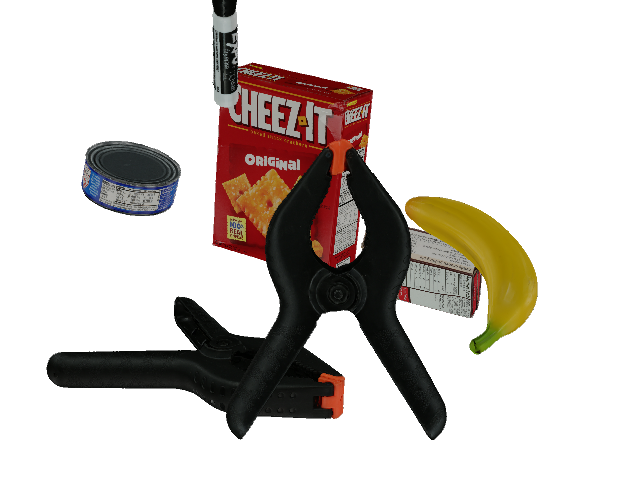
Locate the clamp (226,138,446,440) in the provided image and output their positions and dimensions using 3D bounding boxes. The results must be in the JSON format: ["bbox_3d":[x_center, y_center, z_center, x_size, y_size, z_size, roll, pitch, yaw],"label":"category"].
[{"bbox_3d":[0.000,0.033,0.581,0.120,0.171,0.039,-9,4,-6],"label":"clamp"}]

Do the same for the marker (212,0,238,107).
[{"bbox_3d":[-0.069,-0.143,0.771,0.020,0.020,0.121,0,-34,-4],"label":"marker"}]

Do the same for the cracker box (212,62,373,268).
[{"bbox_3d":[-0.036,-0.079,1.214,0.164,0.214,0.072,17,25,26],"label":"cracker box"}]

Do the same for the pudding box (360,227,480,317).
[{"bbox_3d":[0.098,0.027,1.026,0.113,0.039,0.090,13,-29,14],"label":"pudding box"}]

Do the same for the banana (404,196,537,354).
[{"bbox_3d":[0.121,0.012,0.822,0.069,0.037,0.198,-7,32,-8],"label":"banana"}]

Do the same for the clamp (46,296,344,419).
[{"bbox_3d":[-0.073,0.089,0.800,0.210,0.036,0.164,9,19,21],"label":"clamp"}]

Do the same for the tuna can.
[{"bbox_3d":[-0.171,-0.056,0.962,0.086,0.034,0.086,13,26,-7],"label":"tuna can"}]
